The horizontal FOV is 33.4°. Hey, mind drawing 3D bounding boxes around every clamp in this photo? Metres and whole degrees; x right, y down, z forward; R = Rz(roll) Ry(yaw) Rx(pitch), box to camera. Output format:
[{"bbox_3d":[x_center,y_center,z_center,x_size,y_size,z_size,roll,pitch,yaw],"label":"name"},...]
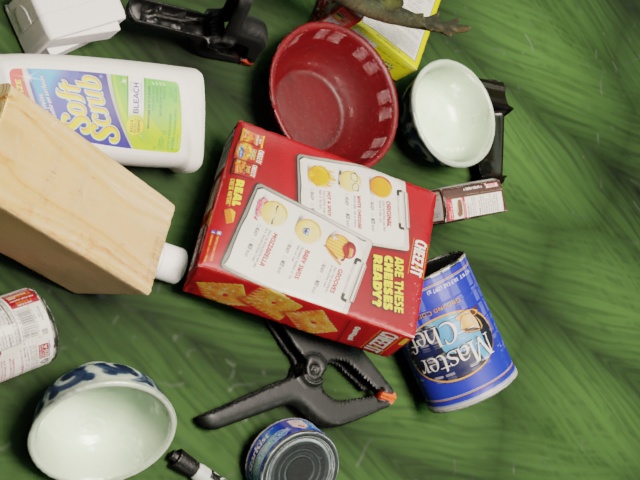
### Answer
[{"bbox_3d":[-0.016,0.119,1.052,0.209,0.036,0.164,15,72,-28],"label":"clamp"},{"bbox_3d":[-0.108,-0.203,1.017,0.120,0.171,0.039,2,80,9],"label":"clamp"}]

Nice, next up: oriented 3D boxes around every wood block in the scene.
[{"bbox_3d":[-0.221,-0.034,0.861,0.205,0.091,0.090,40,57,-51],"label":"wood block"}]

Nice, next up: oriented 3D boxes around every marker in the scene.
[{"bbox_3d":[-0.091,0.229,0.987,0.121,0.020,0.020,39,61,-22],"label":"marker"}]

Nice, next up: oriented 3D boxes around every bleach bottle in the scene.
[{"bbox_3d":[-0.228,-0.111,0.939,0.250,0.068,0.102,-1,96,-30],"label":"bleach bottle"}]

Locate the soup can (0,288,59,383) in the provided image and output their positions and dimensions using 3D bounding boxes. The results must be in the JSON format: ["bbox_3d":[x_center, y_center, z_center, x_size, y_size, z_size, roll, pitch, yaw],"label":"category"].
[{"bbox_3d":[-0.273,0.084,0.863,0.102,0.069,0.068,-20,92,-36],"label":"soup can"}]

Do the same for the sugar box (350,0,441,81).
[{"bbox_3d":[0.088,-0.278,1.205,0.093,0.048,0.176,33,60,-25],"label":"sugar box"}]

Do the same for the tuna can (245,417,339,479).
[{"bbox_3d":[-0.025,0.214,1.008,0.086,0.034,0.086,-8,106,-28],"label":"tuna can"}]

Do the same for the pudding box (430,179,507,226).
[{"bbox_3d":[0.127,-0.035,1.137,0.089,0.114,0.039,-11,89,-35],"label":"pudding box"}]

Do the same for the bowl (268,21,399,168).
[{"bbox_3d":[0.003,-0.142,1.109,0.161,0.055,0.162,8,75,-33],"label":"bowl"}]

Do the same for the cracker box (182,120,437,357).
[{"bbox_3d":[-0.007,0.001,1.022,0.213,0.072,0.164,19,60,-13],"label":"cracker box"}]

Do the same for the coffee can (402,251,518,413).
[{"bbox_3d":[0.132,0.096,1.118,0.102,0.103,0.140,-28,96,-35],"label":"coffee can"}]

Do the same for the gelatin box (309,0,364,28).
[{"bbox_3d":[0.028,-0.263,1.142,0.030,0.073,0.089,34,63,-24],"label":"gelatin box"}]
